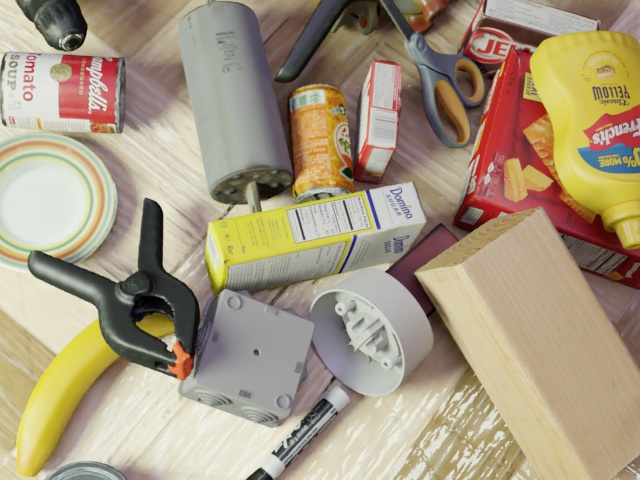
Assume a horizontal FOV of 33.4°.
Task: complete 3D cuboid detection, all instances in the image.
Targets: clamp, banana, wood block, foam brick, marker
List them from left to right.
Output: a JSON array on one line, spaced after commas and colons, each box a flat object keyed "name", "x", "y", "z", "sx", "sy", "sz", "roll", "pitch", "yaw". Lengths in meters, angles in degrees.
[{"name": "banana", "x": -0.178, "y": 0.104, "z": 0.865, "sx": 0.197, "sy": 0.037, "sz": 0.070, "roll": -39, "pitch": 78, "yaw": -20}, {"name": "clamp", "x": -0.142, "y": 0.037, "z": 0.860, "sx": 0.120, "sy": 0.039, "sz": 0.172, "roll": -39, "pitch": 64, "yaw": -20}, {"name": "marker", "x": -0.022, "y": 0.168, "z": 0.872, "sx": 0.020, "sy": 0.020, "sz": 0.121, "roll": 42, "pitch": 69, "yaw": 9}, {"name": "clamp", "x": 0.014, "y": -0.256, "z": 0.950, "sx": 0.210, "sy": 0.036, "sz": 0.164, "roll": -30, "pitch": 93, "yaw": -9}, {"name": "foam brick", "x": 0.090, "y": 0.035, "z": 0.922, "sx": 0.078, "sy": 0.053, "sz": 0.051, "roll": -40, "pitch": 79, "yaw": -19}, {"name": "wood block", "x": 0.178, "y": 0.087, "z": 0.862, "sx": 0.090, "sy": 0.090, "sz": 0.206, "roll": -34, "pitch": 95, "yaw": -19}]

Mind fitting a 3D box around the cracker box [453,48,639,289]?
[{"name": "cracker box", "x": 0.247, "y": -0.062, "z": 0.972, "sx": 0.213, "sy": 0.072, "sz": 0.164, "roll": 19, "pitch": 68, "yaw": -1}]

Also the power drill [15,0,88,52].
[{"name": "power drill", "x": -0.197, "y": -0.261, "z": 0.980, "sx": 0.187, "sy": 0.057, "sz": 0.184, "roll": -23, "pitch": 60, "yaw": -18}]

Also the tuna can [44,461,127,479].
[{"name": "tuna can", "x": -0.181, "y": 0.215, "z": 0.823, "sx": 0.086, "sy": 0.034, "sz": 0.086, "roll": 3, "pitch": 68, "yaw": -7}]

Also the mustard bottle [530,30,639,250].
[{"name": "mustard bottle", "x": 0.245, "y": -0.083, "z": 0.909, "sx": 0.096, "sy": 0.058, "sz": 0.191, "roll": -3, "pitch": 70, "yaw": -14}]

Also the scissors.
[{"name": "scissors", "x": 0.100, "y": -0.180, "z": 0.971, "sx": 0.096, "sy": 0.016, "sz": 0.201, "roll": -44, "pitch": 118, "yaw": -38}]

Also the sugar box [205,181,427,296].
[{"name": "sugar box", "x": -0.006, "y": 0.001, "z": 0.900, "sx": 0.176, "sy": 0.093, "sz": 0.048, "roll": -14, "pitch": 71, "yaw": -14}]

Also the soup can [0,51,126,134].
[{"name": "soup can", "x": -0.224, "y": -0.129, "z": 0.935, "sx": 0.102, "sy": 0.068, "sz": 0.068, "roll": 3, "pitch": 68, "yaw": -6}]

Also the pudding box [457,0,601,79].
[{"name": "pudding box", "x": 0.194, "y": -0.183, "z": 1.003, "sx": 0.113, "sy": 0.090, "sz": 0.039, "roll": 13, "pitch": 67, "yaw": -4}]

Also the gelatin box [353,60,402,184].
[{"name": "gelatin box", "x": 0.052, "y": -0.106, "z": 0.961, "sx": 0.030, "sy": 0.073, "sz": 0.089, "roll": 8, "pitch": 67, "yaw": -6}]
